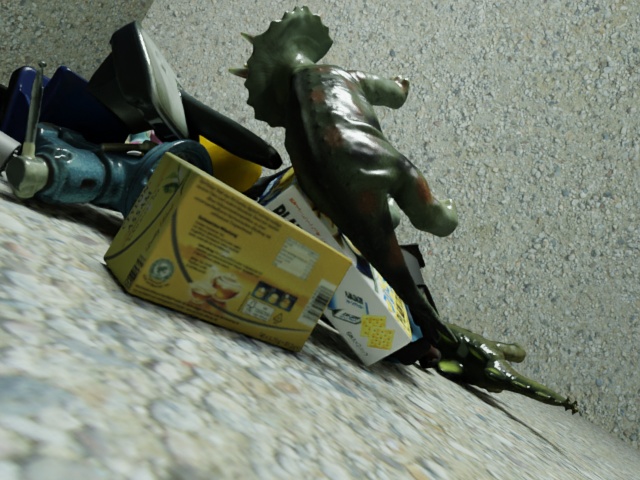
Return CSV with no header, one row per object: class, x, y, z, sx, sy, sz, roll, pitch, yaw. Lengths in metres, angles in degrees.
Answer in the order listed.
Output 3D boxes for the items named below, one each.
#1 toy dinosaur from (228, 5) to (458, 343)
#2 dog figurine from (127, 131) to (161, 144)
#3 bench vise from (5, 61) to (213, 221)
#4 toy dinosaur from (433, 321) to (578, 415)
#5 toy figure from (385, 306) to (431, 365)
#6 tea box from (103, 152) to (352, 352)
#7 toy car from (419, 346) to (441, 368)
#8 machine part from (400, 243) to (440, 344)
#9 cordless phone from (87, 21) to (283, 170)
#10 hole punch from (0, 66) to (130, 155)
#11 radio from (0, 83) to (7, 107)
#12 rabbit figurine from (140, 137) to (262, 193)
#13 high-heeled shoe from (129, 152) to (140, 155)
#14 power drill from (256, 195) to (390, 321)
toy dinosaur,0.020,-0.093,0.543,0.192,0.131,0.405,12,43,-34
dog figurine,-0.361,-0.138,1.127,0.109,0.191,0.219,26,-36,23
bench vise,-0.155,-0.043,0.510,0.241,0.128,0.223,25,1,19
toy dinosaur,0.275,0.216,0.980,0.198,0.105,0.472,21,-4,-36
toy figure,0.099,0.123,0.763,0.082,0.089,0.180,63,4,-11
tea box,-0.067,0.016,0.429,0.169,0.098,0.068,32,-1,-40
toy car,0.129,0.156,0.915,0.089,0.053,0.202,52,-9,-24
machine part,0.123,0.062,0.686,0.084,0.039,0.139,54,20,-37
cordless phone,-0.129,-0.132,0.564,0.184,0.088,0.146,28,-10,11
hole punch,-0.281,-0.121,0.596,0.092,0.115,0.142,5,-14,25
radio,-0.418,-0.168,0.558,0.131,0.073,0.229,29,-1,2
rabbit figurine,-0.157,-0.088,0.702,0.173,0.121,0.162,-5,4,41
high-heeled shoe,-0.316,-0.105,0.755,0.145,0.086,0.249,19,1,-7
power drill,-0.002,-0.002,0.786,0.207,0.232,0.086,14,-12,-15
